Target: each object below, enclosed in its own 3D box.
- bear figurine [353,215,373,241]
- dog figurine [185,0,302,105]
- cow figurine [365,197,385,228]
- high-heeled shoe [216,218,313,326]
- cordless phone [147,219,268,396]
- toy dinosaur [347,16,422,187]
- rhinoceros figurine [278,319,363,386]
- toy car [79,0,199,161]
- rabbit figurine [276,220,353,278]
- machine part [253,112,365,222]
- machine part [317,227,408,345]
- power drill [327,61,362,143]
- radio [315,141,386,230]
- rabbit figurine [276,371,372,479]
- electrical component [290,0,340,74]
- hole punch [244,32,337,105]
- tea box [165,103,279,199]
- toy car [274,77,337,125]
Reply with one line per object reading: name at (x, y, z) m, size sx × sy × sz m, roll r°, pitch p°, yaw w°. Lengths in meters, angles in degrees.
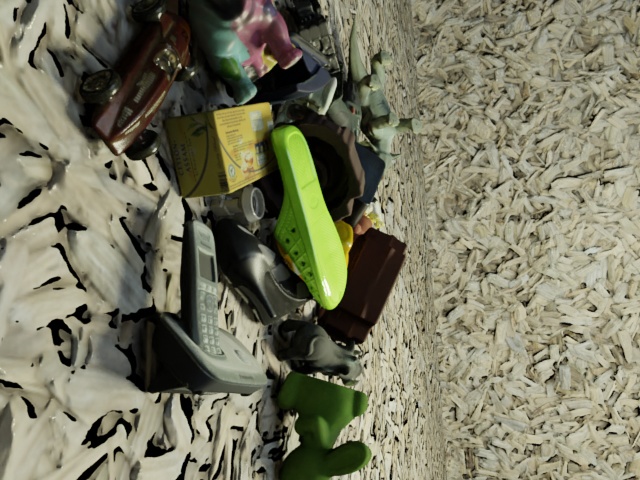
bear figurine at (0.095, 0.009, 1.196) m, size 0.196 × 0.132 × 0.120 m, roll -44°, pitch 156°, yaw -62°
dog figurine at (-0.123, -0.288, 0.648) m, size 0.219 × 0.108 × 0.192 m, roll 55°, pitch 1°, yaw -27°
cow figurine at (0.116, -0.085, 1.359) m, size 0.167 × 0.068 × 0.098 m, roll 35°, pitch 47°, yaw -70°
high-heeled shoe at (-0.083, 0.043, 0.776) m, size 0.145 × 0.086 × 0.248 m, roll 60°, pitch 2°, yaw 6°
cordless phone at (-0.122, 0.079, 0.600) m, size 0.146 × 0.089 × 0.184 m, roll 40°, pitch 44°, yaw -64°
toy dinosaur at (0.128, -0.342, 1.377) m, size 0.131 × 0.192 × 0.404 m, roll -20°, pitch 91°, yaw -36°
rhinoceros figurine at (0.009, 0.190, 0.904) m, size 0.190 × 0.112 × 0.073 m, roll 48°, pitch 40°, yaw -48°
toy car at (-0.175, -0.168, 0.552) m, size 0.089 × 0.053 × 0.202 m, roll 69°, pitch 22°, yaw -46°
rabbit figurine at (-0.002, -0.003, 0.933) m, size 0.162 × 0.122 × 0.173 m, roll 67°, pitch 7°, yaw -48°
machine part at (-0.018, -0.103, 0.818) m, size 0.056 × 0.179 × 0.179 m, roll -68°, pitch 148°, yaw -59°
machine part at (0.071, 0.087, 0.991) m, size 0.201 × 0.087 × 0.201 m, roll 123°, pitch -8°, yaw -75°
power drill at (0.040, -0.306, 1.201) m, size 0.207 × 0.086 × 0.232 m, roll 59°, pitch 32°, yaw -66°
radio at (0.049, -0.125, 1.070) m, size 0.073 × 0.131 × 0.230 m, roll -53°, pitch -175°, yaw 30°
rabbit figurine at (0.003, 0.309, 0.836) m, size 0.121 × 0.159 × 0.170 m, roll 62°, pitch 44°, yaw -68°
electrical component at (-0.013, -0.396, 1.033) m, size 0.115 × 0.058 × 0.134 m, roll -107°, pitch 176°, yaw -47°
hole punch at (-0.052, -0.246, 0.822) m, size 0.115 × 0.142 × 0.092 m, roll 4°, pitch 80°, yaw -57°
tea box at (-0.116, -0.119, 0.685) m, size 0.169 × 0.068 × 0.098 m, roll -41°, pitch 124°, yaw -66°
toy car at (-0.029, -0.209, 0.897) m, size 0.056 × 0.073 × 0.202 m, roll 109°, pitch 1°, yaw -66°
